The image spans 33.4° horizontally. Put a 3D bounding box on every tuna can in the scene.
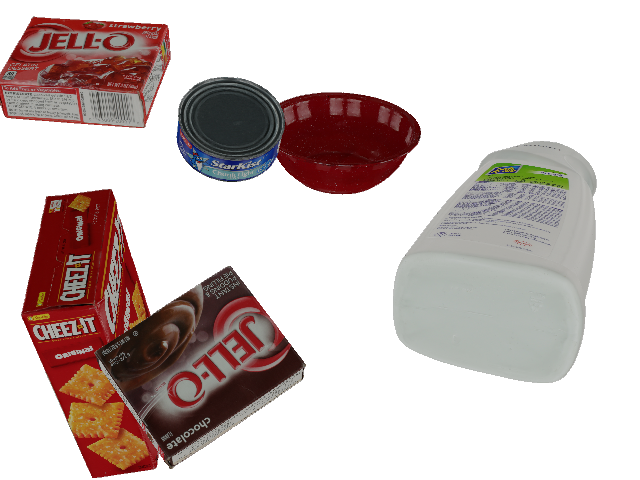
[{"bbox_3d":[-0.073,-0.089,0.863,0.086,0.086,0.034,0,-34,-12],"label":"tuna can"}]

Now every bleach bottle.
[{"bbox_3d":[0.127,-0.008,0.645,0.103,0.068,0.250,11,26,20],"label":"bleach bottle"}]

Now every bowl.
[{"bbox_3d":[0.019,-0.093,1.085,0.162,0.055,0.162,2,33,-2],"label":"bowl"}]

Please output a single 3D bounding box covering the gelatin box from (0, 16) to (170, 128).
[{"bbox_3d":[-0.142,-0.104,0.646,0.089,0.030,0.073,5,43,5],"label":"gelatin box"}]

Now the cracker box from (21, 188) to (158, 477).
[{"bbox_3d":[-0.200,0.086,0.982,0.072,0.214,0.164,-8,39,1],"label":"cracker box"}]

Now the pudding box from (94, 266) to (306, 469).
[{"bbox_3d":[-0.080,0.085,0.720,0.113,0.090,0.039,-34,-20,-15],"label":"pudding box"}]
